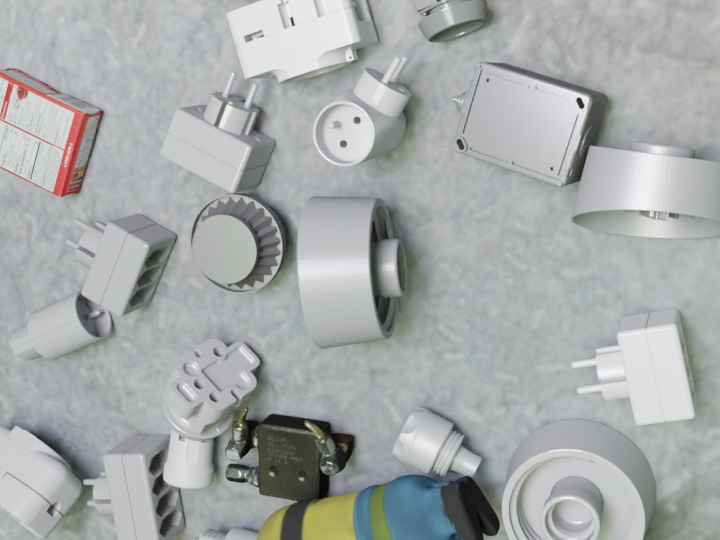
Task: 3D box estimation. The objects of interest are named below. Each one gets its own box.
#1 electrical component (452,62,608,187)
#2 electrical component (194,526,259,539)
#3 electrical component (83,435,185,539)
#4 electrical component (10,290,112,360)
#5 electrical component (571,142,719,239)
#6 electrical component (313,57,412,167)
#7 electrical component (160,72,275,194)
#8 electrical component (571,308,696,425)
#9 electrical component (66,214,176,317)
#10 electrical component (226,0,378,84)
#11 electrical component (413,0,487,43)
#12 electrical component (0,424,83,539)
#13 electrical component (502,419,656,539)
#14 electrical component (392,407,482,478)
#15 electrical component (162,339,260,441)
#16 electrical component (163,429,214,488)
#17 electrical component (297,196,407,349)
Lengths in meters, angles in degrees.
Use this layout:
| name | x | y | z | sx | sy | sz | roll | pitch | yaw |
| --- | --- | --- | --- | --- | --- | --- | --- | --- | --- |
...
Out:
| name | x | y | z | sx | sy | sz | roll | pitch | yaw |
| --- | --- | --- | --- | --- | --- | --- | --- | --- | --- |
| electrical component | 0.109 | -0.100 | 0.720 | 0.096 | 0.061 | 0.061 | 22 | 108 | 21 |
| electrical component | -0.097 | 0.230 | 0.865 | 0.081 | 0.043 | 0.043 | 11 | 105 | 16 |
| electrical component | -0.194 | 0.183 | 0.885 | 0.076 | 0.047 | 0.083 | -4 | 100 | 19 |
| electrical component | -0.248 | 0.050 | 0.876 | 0.081 | 0.043 | 0.043 | -23 | 94 | 21 |
| electrical component | 0.187 | -0.048 | 0.685 | 0.099 | 0.099 | 0.064 | 10 | 98 | 16 |
| electrical component | 0.010 | -0.112 | 0.738 | 0.043 | 0.077 | 0.079 | 35 | 110 | 9 |
| electrical component | -0.098 | -0.106 | 0.790 | 0.066 | 0.047 | 0.076 | 28 | 109 | 11 |
| electrical component | 0.184 | 0.068 | 0.735 | 0.077 | 0.047 | 0.065 | -11 | 98 | 20 |
| electrical component | -0.197 | -0.013 | 0.843 | 0.077 | 0.047 | 0.065 | 29 | 109 | 11 |
| electrical component | -0.039 | -0.166 | 0.756 | 0.089 | 0.050 | 0.055 | -14 | 96 | 21 |
| electrical component | 0.057 | -0.187 | 0.724 | 0.066 | 0.048 | 0.055 | -18 | 88 | 21 |
| electrical component | -0.281 | 0.172 | 0.894 | 0.095 | 0.059 | 0.053 | 23 | 153 | 29 |
| electrical component | 0.152 | 0.167 | 0.760 | 0.108 | 0.060 | 0.108 | 4 | 103 | 17 |
| electrical component | 0.059 | 0.132 | 0.793 | 0.062 | 0.043 | 0.043 | 27 | 109 | 10 |
| electrical component | -0.119 | 0.095 | 0.830 | 0.058 | 0.078 | 0.057 | 45 | 134 | 13 |
| electrical component | -0.136 | 0.147 | 0.863 | 0.040 | 0.040 | 0.046 | 10 | 99 | 16 |
| electrical component | 0.000 | 0.000 | 0.752 | 0.060 | 0.108 | 0.108 | -4 | 101 | 13 |
